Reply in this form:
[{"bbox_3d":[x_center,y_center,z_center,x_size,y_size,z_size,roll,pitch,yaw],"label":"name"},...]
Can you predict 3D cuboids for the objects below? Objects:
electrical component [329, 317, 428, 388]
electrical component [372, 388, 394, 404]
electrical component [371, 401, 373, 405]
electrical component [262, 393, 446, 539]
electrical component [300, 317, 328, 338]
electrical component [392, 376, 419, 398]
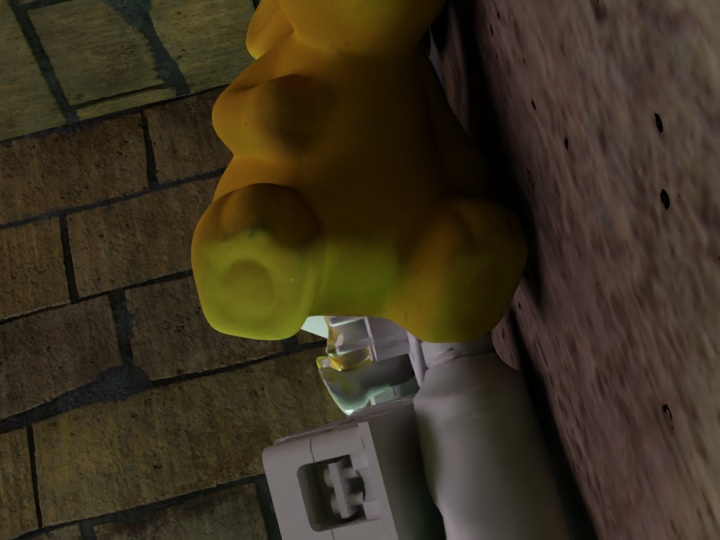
[{"bbox_3d":[0.022,0.026,0.571,0.047,0.077,0.065,79,175,-51],"label":"electrical component"},{"bbox_3d":[0.043,0.108,0.779,0.078,0.057,0.058,87,168,-75],"label":"electrical component"},{"bbox_3d":[0.039,0.115,0.895,0.095,0.054,0.059,-111,7,-65],"label":"electrical component"},{"bbox_3d":[0.022,0.120,0.532,0.186,0.060,0.105,-1,-104,-69],"label":"electrical component"},{"bbox_3d":[0.000,0.000,0.725,0.108,0.060,0.108,-63,-7,-15],"label":"electrical component"},{"bbox_3d":[0.038,0.053,0.722,0.079,0.043,0.077,-103,2,-49],"label":"electrical component"}]
